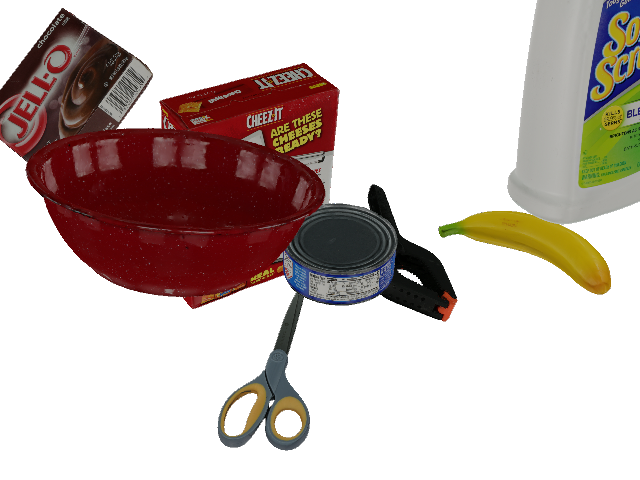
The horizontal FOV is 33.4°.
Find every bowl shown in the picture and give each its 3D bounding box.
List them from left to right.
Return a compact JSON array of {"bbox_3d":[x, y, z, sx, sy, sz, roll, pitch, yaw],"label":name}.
[{"bbox_3d":[-0.080,-0.012,0.590,0.162,0.055,0.162,7,22,-3],"label":"bowl"}]

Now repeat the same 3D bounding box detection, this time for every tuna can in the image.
[{"bbox_3d":[0.014,0.010,0.799,0.086,0.034,0.086,1,37,-1],"label":"tuna can"}]

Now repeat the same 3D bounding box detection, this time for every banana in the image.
[{"bbox_3d":[0.208,0.007,1.026,0.069,0.037,0.198,-39,37,-27],"label":"banana"}]

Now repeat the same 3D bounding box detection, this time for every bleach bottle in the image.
[{"bbox_3d":[0.171,-0.140,0.657,0.102,0.251,0.068,-17,32,-22],"label":"bleach bottle"}]

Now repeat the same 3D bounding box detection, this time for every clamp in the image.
[{"bbox_3d":[0.065,0.018,1.213,0.164,0.036,0.210,-17,50,-36],"label":"clamp"}]

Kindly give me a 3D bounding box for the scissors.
[{"bbox_3d":[-0.029,0.132,1.060,0.096,0.016,0.201,21,49,20],"label":"scissors"}]

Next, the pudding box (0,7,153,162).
[{"bbox_3d":[-0.195,-0.109,0.815,0.090,0.113,0.039,35,-4,28],"label":"pudding box"}]

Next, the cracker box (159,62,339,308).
[{"bbox_3d":[-0.072,-0.054,1.061,0.164,0.214,0.072,-20,43,-27],"label":"cracker box"}]
